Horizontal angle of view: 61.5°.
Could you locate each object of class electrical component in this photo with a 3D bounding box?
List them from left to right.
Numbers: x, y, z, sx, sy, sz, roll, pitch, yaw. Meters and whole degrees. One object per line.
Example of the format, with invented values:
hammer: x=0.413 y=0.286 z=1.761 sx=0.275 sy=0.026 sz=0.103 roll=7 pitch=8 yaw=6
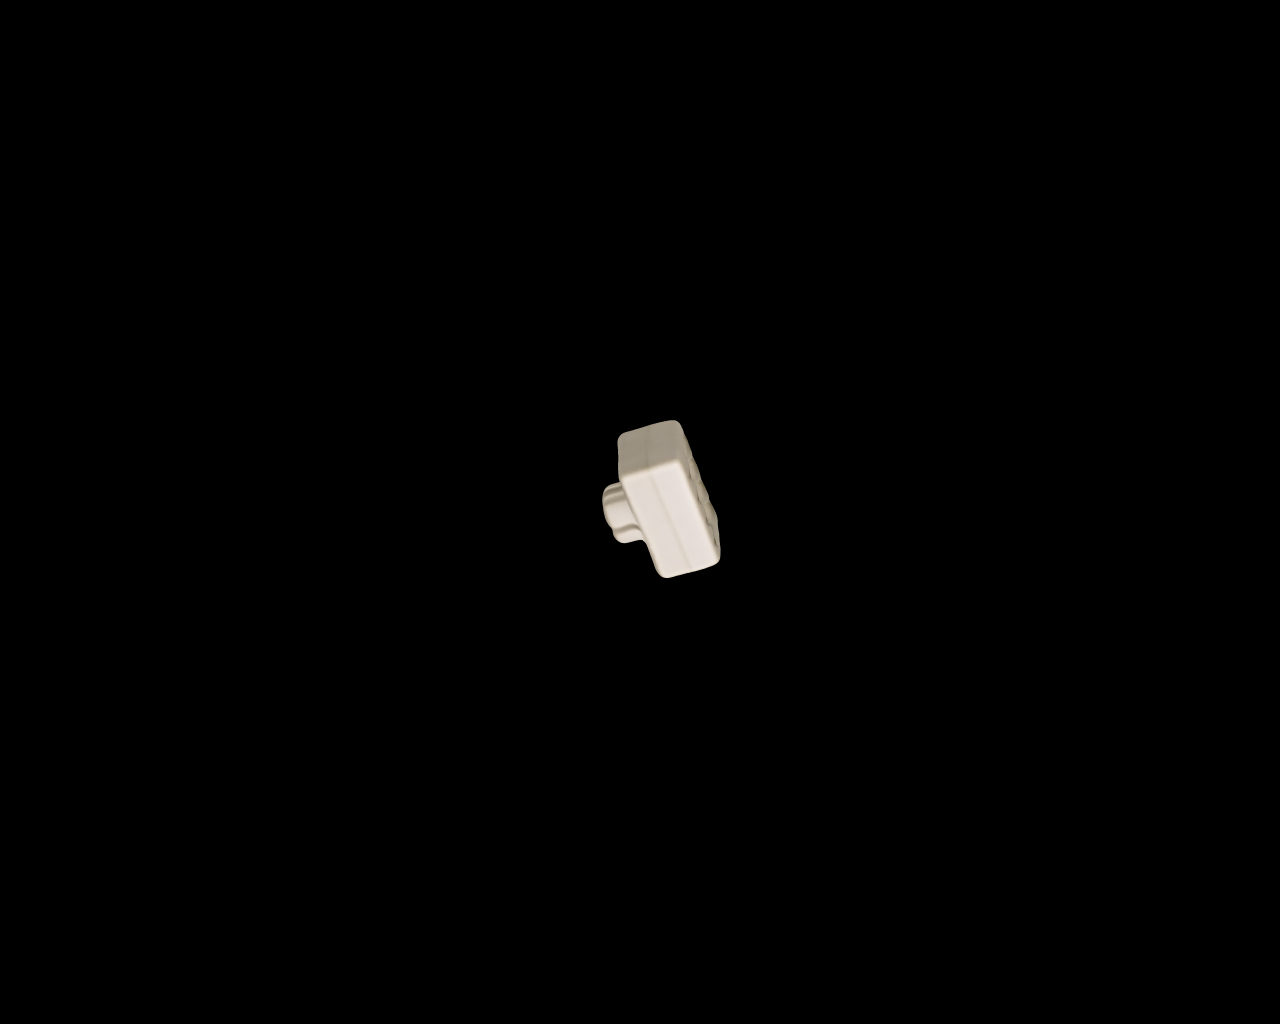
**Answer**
electrical component: x=0.001 y=-0.003 z=0.650 sx=0.076 sy=0.083 sz=0.047 roll=-15 pitch=36 yaw=11
